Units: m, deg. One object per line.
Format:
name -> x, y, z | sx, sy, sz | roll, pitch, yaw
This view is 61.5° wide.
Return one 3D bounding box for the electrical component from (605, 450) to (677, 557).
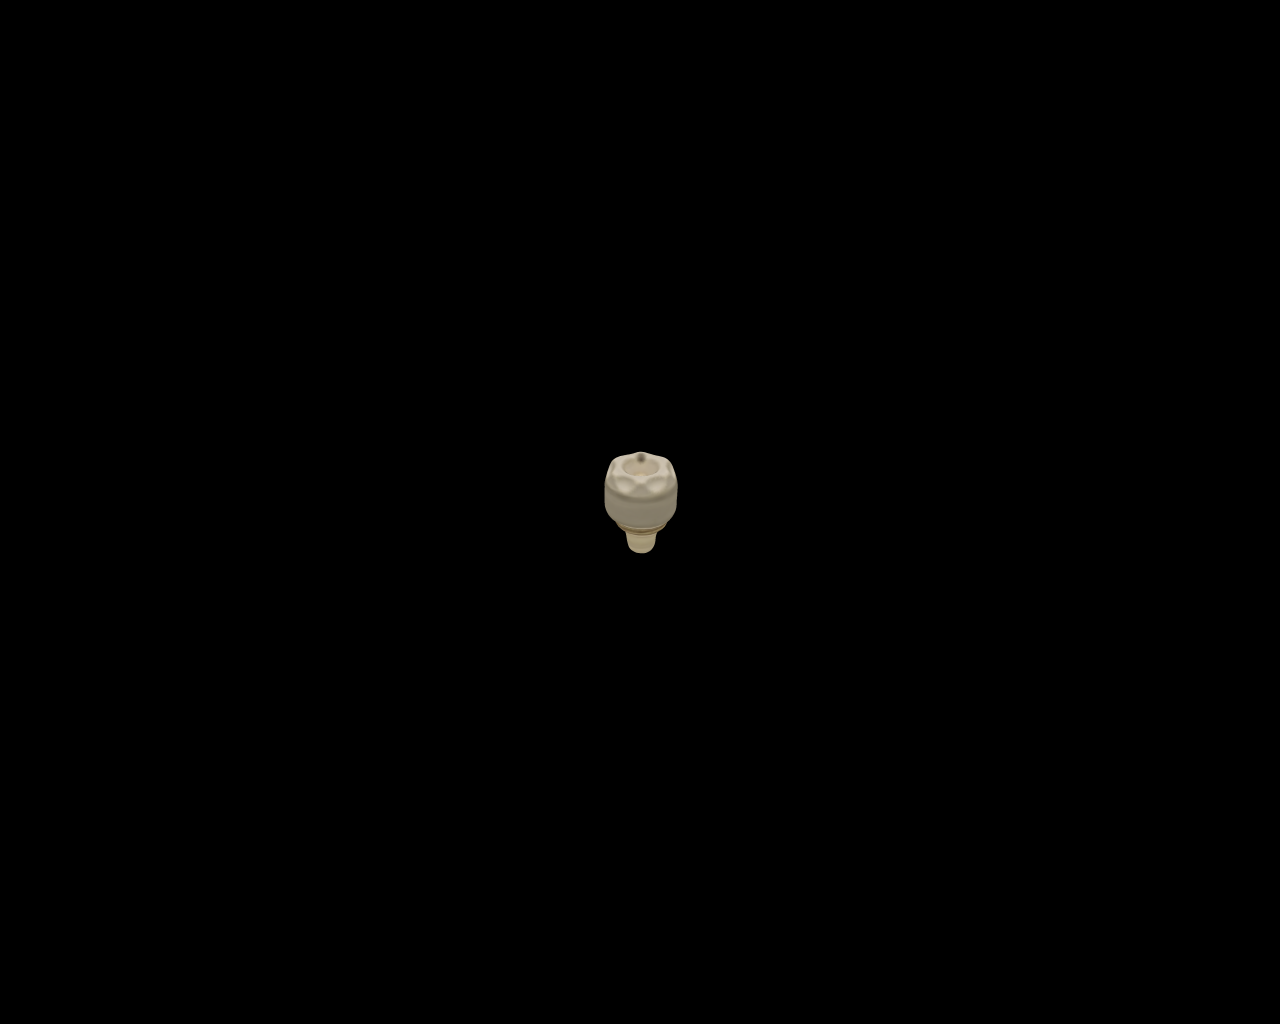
electrical component -> 0.001, -0.003, 0.650 | 0.043, 0.062, 0.043 | 0, 33, 0
